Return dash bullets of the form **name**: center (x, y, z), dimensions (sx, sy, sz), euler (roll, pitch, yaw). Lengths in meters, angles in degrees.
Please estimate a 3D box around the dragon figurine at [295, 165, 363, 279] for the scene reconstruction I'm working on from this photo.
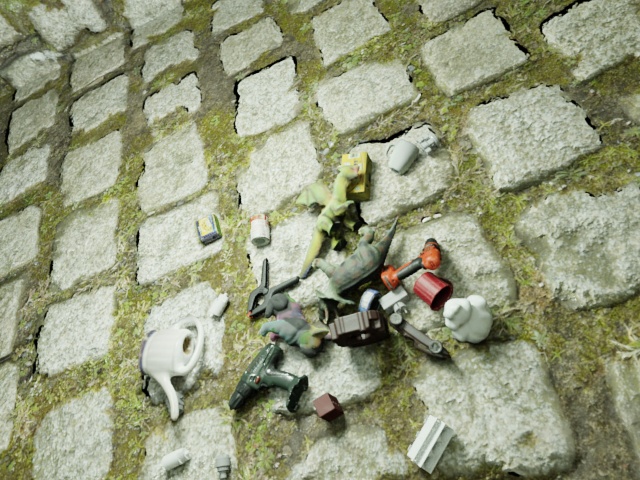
- **dragon figurine**: center (0.005, -0.088, 1.754), dimensions (0.121, 0.408, 0.247), euler (30, 16, -52)

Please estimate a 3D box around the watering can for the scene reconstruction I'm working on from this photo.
- **watering can**: center (-0.500, 0.409, 1.688), dimensions (0.224, 0.356, 0.102), euler (-6, -39, 20)

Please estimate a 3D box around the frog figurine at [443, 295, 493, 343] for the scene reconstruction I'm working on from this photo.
- **frog figurine**: center (0.403, 0.207, 1.399), dimensions (0.124, 0.138, 0.156), euler (36, -9, 33)
